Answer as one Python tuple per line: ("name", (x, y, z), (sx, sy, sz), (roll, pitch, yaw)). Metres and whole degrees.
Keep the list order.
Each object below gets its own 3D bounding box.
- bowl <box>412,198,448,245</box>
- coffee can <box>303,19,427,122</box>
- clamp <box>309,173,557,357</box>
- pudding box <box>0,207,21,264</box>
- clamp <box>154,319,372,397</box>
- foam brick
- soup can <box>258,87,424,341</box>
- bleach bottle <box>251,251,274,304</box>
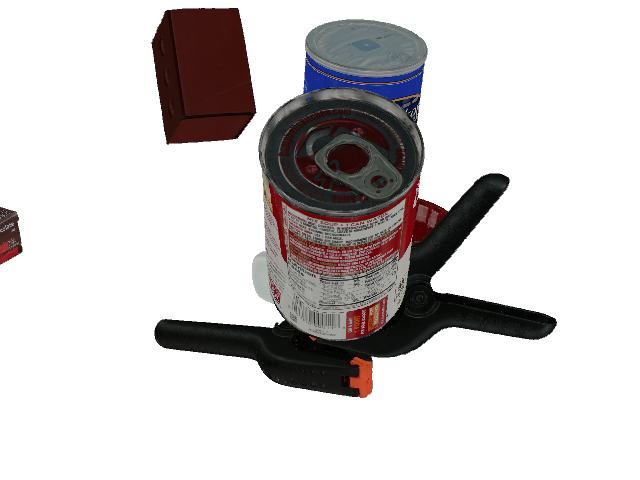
("bowl", (0.056, -0.002, 1.105), (0.162, 0.055, 0.162), (2, 20, -1))
("coffee can", (0.034, -0.107, 0.928), (0.103, 0.140, 0.103), (3, 34, -2))
("clamp", (0.077, 0.041, 0.739), (0.171, 0.120, 0.039), (-28, 5, 10))
("pudding box", (-0.286, 0.000, 0.763), (0.114, 0.039, 0.089), (13, 30, 27))
("clamp", (-0.020, 0.084, 0.923), (0.164, 0.036, 0.210), (-19, 24, -41))
("foam brick", (-0.079, -0.111, 0.717), (0.051, 0.078, 0.053), (-6, -13, -20))
("soup can", (0.008, -0.008, 0.474), (0.068, 0.068, 0.102), (0, -36, 0))
("bleach bottle", (0.025, -0.003, 1.329), (0.103, 0.068, 0.250), (16, 36, 27))
